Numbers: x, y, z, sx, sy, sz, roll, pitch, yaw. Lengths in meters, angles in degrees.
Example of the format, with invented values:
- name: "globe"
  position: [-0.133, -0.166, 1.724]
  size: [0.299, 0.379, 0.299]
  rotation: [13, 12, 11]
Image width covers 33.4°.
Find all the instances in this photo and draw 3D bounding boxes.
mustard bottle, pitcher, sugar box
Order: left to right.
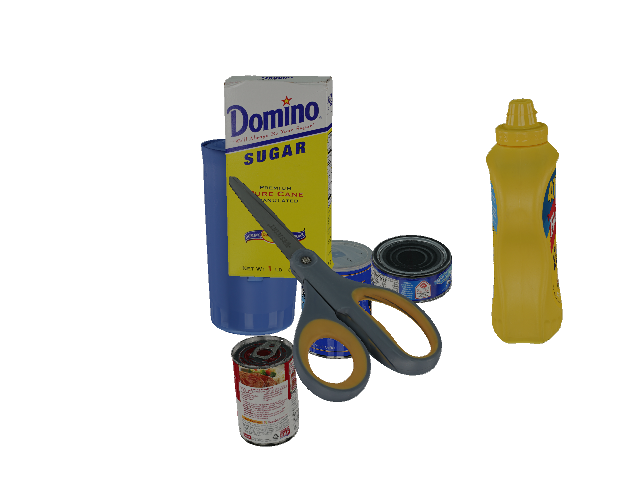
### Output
- name: "pitcher"
  position: [-0.084, -0.006, 1.342]
  size: [0.145, 0.243, 0.148]
  rotation: [11, 16, 36]
- name: "sugar box"
  position: [-0.036, -0.056, 0.946]
  size: [0.093, 0.176, 0.048]
  rotation: [1, 16, 7]
- name: "mustard bottle"
  position: [0.166, -0.019, 0.870]
  size: [0.058, 0.191, 0.096]
  rotation: [0, 17, 17]

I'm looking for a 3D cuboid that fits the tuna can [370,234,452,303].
- name: "tuna can"
  position: [0.095, 0.029, 1.120]
  size: [0.086, 0.034, 0.086]
  rotation: [-1, 31, 1]

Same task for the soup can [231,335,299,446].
- name: "soup can"
  position: [-0.059, 0.164, 1.164]
  size: [0.068, 0.102, 0.068]
  rotation: [-3, 24, 1]

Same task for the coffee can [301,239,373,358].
- name: "coffee can"
  position: [0.023, 0.082, 1.512]
  size: [0.103, 0.140, 0.103]
  rotation: [0, 22, 0]

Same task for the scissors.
- name: "scissors"
  position: [-0.017, 0.030, 0.665]
  size: [0.202, 0.016, 0.096]
  rotation: [33, 55, 27]
